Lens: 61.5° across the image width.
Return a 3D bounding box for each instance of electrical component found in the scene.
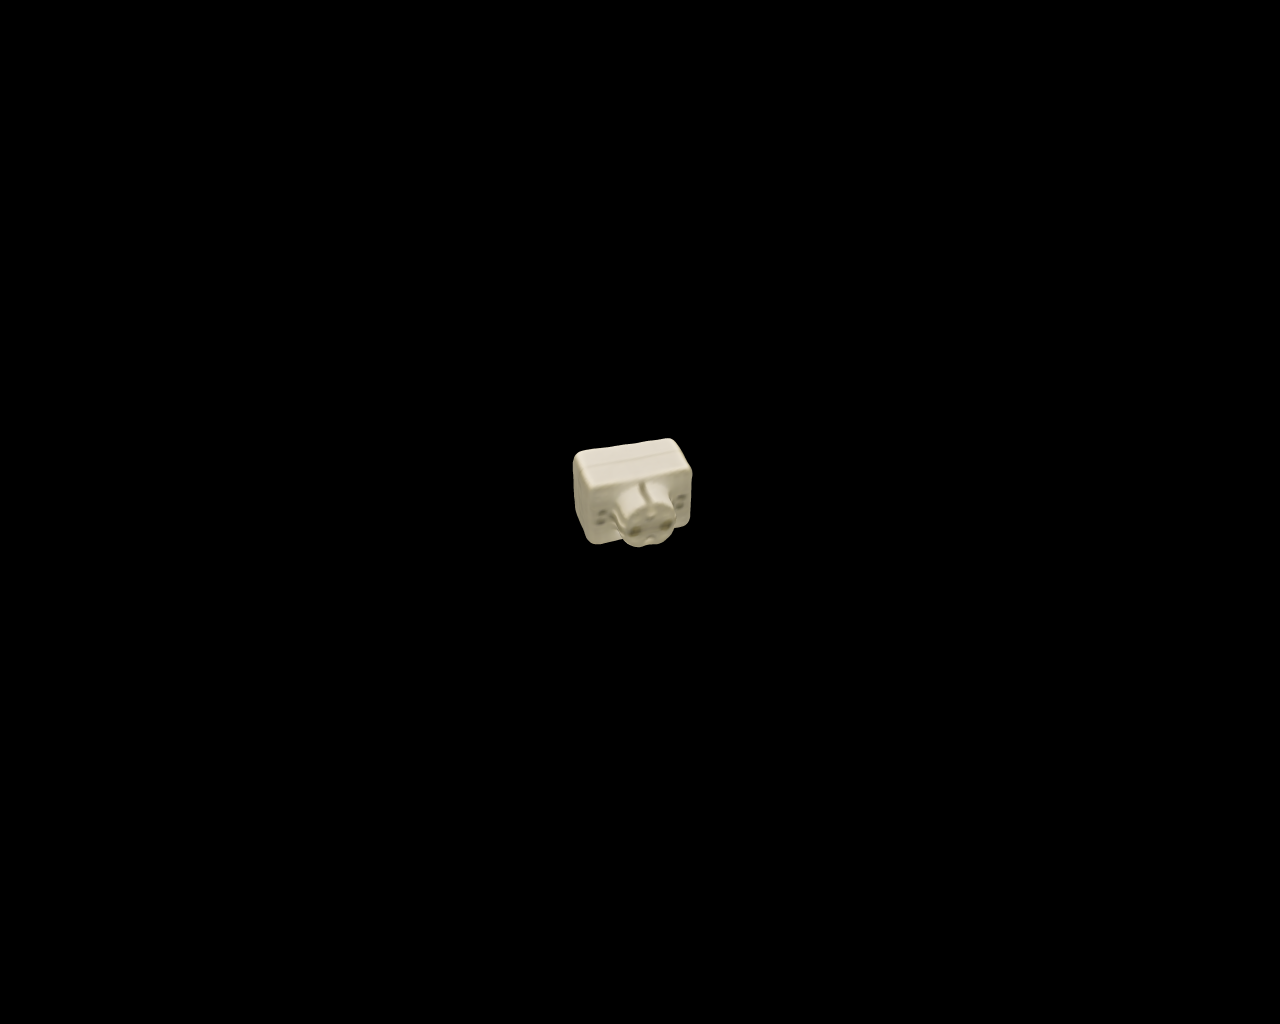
[{"bbox_3d":[0.001,-0.003,0.650,0.066,0.047,0.077,-11,39,-13],"label":"electrical component"}]
